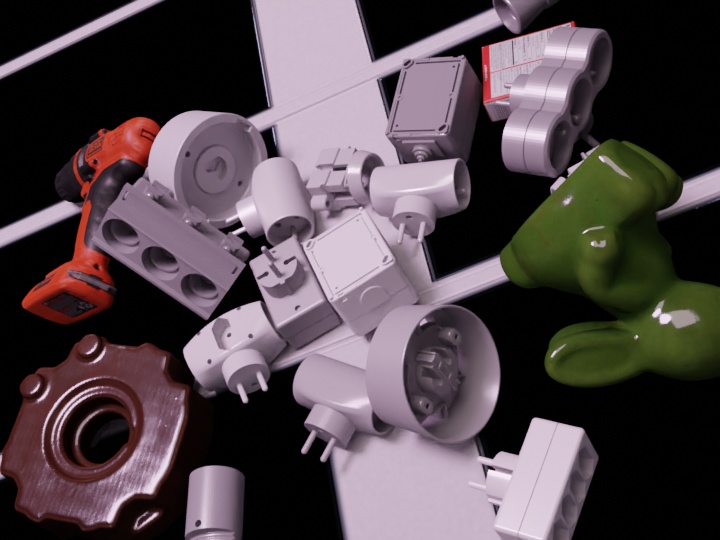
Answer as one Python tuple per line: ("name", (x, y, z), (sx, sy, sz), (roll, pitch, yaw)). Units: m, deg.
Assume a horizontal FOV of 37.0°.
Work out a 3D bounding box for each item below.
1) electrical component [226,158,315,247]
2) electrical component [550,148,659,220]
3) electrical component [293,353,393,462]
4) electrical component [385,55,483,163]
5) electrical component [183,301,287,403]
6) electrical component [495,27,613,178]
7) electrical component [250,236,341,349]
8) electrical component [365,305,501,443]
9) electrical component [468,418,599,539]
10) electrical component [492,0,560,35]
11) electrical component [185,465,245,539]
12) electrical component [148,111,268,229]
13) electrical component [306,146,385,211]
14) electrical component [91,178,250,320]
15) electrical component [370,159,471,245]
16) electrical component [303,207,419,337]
("electrical component", (-0.086, -0.053, 0.981), (0.079, 0.044, 0.077), (-25, 49, 9))
("electrical component", (0.185, -0.056, 0.835), (0.057, 0.058, 0.078), (-29, 49, 2))
("electrical component", (-0.018, 0.110, 0.829), (0.077, 0.043, 0.079), (16, 65, 34))
("electrical component", (0.067, -0.133, 0.953), (0.062, 0.061, 0.096), (2, 67, 28))
("electrical component", (-0.098, 0.076, 0.895), (0.077, 0.043, 0.079), (-32, 49, 3))
("electrical component", (0.146, -0.140, 0.875), (0.074, 0.052, 0.138), (13, 64, 34))
("electrical component", (-0.063, 0.008, 0.903), (0.047, 0.075, 0.083), (-30, 49, 3))
("electrical component", (0.052, 0.073, 0.787), (0.064, 0.099, 0.099), (6, 60, 38))
("electrical component", (0.111, 0.146, 0.735), (0.076, 0.047, 0.083), (10, 62, 32))
("electrical component", (0.162, -0.255, 1.002), (0.065, 0.044, 0.044), (-35, 48, -6))
("electrical component", (-0.111, 0.195, 0.816), (0.043, 0.043, 0.081), (-15, 52, 18))
("electrical component", (-0.147, -0.097, 1.006), (0.060, 0.108, 0.108), (20, 68, 43))
("electrical component", (-0.010, -0.082, 0.963), (0.055, 0.048, 0.066), (-1, 57, 36))
("electrical component", (-0.163, -0.022, 0.944), (0.078, 0.121, 0.063), (-50, 7, 39))
("electrical component", (0.049, -0.055, 0.914), (0.077, 0.043, 0.079), (-4, 56, 25))
("electrical component", (0.000, 0.000, 0.892), (0.062, 0.061, 0.096), (-32, 41, 3))
